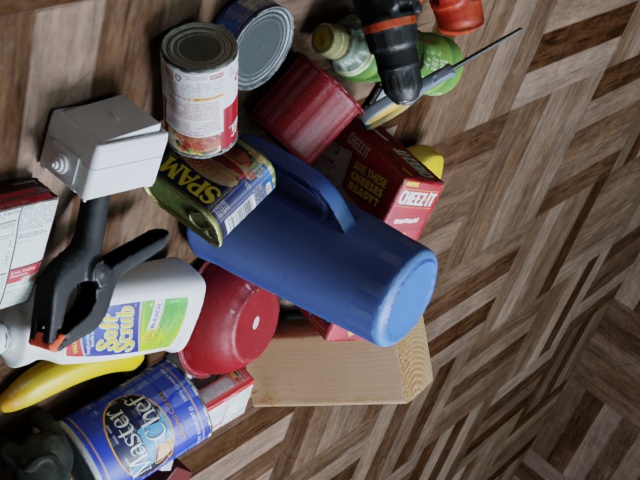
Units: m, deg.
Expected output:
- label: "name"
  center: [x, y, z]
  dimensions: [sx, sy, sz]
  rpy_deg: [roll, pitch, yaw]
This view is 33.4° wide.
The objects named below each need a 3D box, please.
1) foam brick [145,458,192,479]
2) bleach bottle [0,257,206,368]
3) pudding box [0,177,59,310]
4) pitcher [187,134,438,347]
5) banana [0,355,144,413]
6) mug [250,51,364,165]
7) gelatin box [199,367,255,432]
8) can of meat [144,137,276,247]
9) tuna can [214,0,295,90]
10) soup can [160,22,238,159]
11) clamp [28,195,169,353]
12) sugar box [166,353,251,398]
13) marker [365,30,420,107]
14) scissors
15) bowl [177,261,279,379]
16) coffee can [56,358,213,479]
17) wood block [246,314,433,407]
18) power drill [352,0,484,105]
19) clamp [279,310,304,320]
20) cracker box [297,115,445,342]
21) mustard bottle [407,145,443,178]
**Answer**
- label: "foam brick"
  center: [-0.204, 0.277, 1.296]
  dimensions: [0.053, 0.078, 0.051]
  rpy_deg: [-51, 154, -6]
- label: "bleach bottle"
  center: [-0.222, 0.079, 1.022]
  dimensions: [0.250, 0.068, 0.103]
  rpy_deg: [-11, 131, -53]
- label: "pudding box"
  center: [-0.269, 0.009, 0.871]
  dimensions: [0.089, 0.039, 0.114]
  rpy_deg: [-18, 136, -51]
- label: "pitcher"
  center: [-0.007, 0.001, 1.076]
  dimensions: [0.149, 0.243, 0.145]
  rpy_deg: [16, 101, -63]
- label: "banana"
  center: [-0.240, 0.133, 1.090]
  dimensions: [0.197, 0.037, 0.070]
  rpy_deg: [-6, 128, -59]
- label: "mug"
  center: [-0.015, -0.128, 1.088]
  dimensions: [0.081, 0.093, 0.117]
  rpy_deg: [-48, 172, 0]
- label: "gelatin box"
  center: [-0.121, 0.194, 1.271]
  dimensions: [0.073, 0.030, 0.089]
  rpy_deg: [-28, 157, -30]
- label: "can of meat"
  center: [-0.104, -0.056, 1.002]
  dimensions: [0.083, 0.102, 0.057]
  rpy_deg: [-46, 155, -21]
- label: "tuna can"
  center: [-0.065, -0.183, 0.982]
  dimensions: [0.086, 0.034, 0.086]
  rpy_deg: [-40, 153, -26]
- label: "soup can"
  center: [-0.106, -0.131, 0.938]
  dimensions: [0.068, 0.069, 0.102]
  rpy_deg: [-37, 151, -31]
- label: "clamp"
  center: [-0.197, 0.027, 0.952]
  dimensions: [0.120, 0.039, 0.171]
  rpy_deg: [41, 67, -46]
- label: "sugar box"
  center: [-0.134, 0.166, 1.313]
  dimensions: [0.093, 0.048, 0.176]
  rpy_deg: [-58, 152, 8]
- label: "marker"
  center: [0.086, -0.193, 1.255]
  dimensions: [0.121, 0.020, 0.020]
  rpy_deg: [-58, 155, 10]
- label: "scissors"
  center: [0.121, -0.169, 1.146]
  dimensions: [0.201, 0.016, 0.096]
  rpy_deg: [-29, 176, -20]
- label: "bowl"
  center: [-0.093, 0.088, 1.213]
  dimensions: [0.161, 0.055, 0.162]
  rpy_deg: [-37, 135, -49]
- label: "coffee can"
  center: [-0.202, 0.206, 1.154]
  dimensions: [0.140, 0.103, 0.103]
  rpy_deg: [-30, 148, -28]
- label: "wood block"
  center: [0.021, 0.145, 1.292]
  dimensions: [0.090, 0.206, 0.091]
  rpy_deg: [-25, 106, -60]
- label: "power drill"
  center: [0.102, -0.238, 1.083]
  dimensions: [0.187, 0.057, 0.184]
  rpy_deg: [-25, 106, -55]
- label: "clamp"
  center: [-0.011, 0.121, 1.478]
  dimensions: [0.209, 0.036, 0.165]
  rpy_deg: [-37, 148, -37]
- label: "cracker box"
  center: [0.030, -0.018, 1.200]
  dimensions: [0.071, 0.164, 0.214]
  rpy_deg: [4, 122, -40]
- label: "mustard bottle"
  center: [0.086, -0.076, 1.363]
  dimensions: [0.191, 0.058, 0.096]
  rpy_deg: [-6, 131, -58]
